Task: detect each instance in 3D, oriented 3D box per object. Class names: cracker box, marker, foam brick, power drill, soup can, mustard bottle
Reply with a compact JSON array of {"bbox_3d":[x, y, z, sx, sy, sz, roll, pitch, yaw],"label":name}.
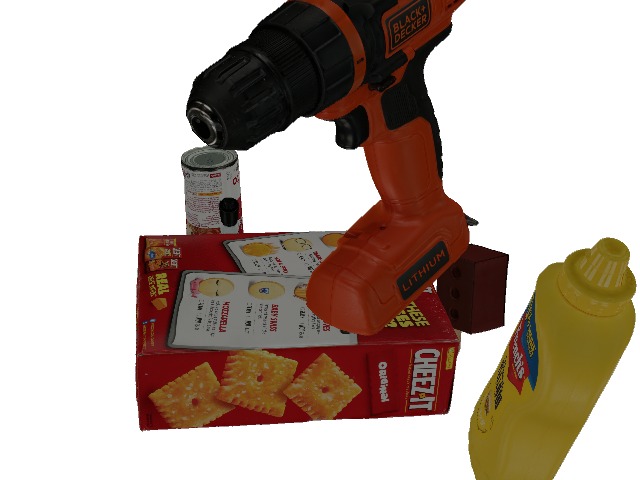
[{"bbox_3d":[-0.025,0.060,0.774,0.213,0.072,0.164,-1,29,-9],"label":"cracker box"},{"bbox_3d":[-0.086,0.001,1.013,0.020,0.020,0.121,0,-38,-4],"label":"marker"},{"bbox_3d":[0.152,0.048,1.077,0.051,0.078,0.053,-12,20,-38],"label":"foam brick"},{"bbox_3d":[0.018,-0.044,0.545,0.057,0.187,0.184,26,50,36],"label":"power drill"},{"bbox_3d":[-0.126,-0.052,1.242,0.068,0.102,0.068,-1,28,1],"label":"soup can"},{"bbox_3d":[0.140,0.071,0.632,0.058,0.192,0.096,15,45,1],"label":"mustard bottle"}]

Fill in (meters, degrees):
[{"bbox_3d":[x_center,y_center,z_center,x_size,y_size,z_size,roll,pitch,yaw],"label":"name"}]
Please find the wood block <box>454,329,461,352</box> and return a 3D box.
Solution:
[{"bbox_3d":[0.148,0.158,1.584,0.091,0.090,0.205,4,18,16],"label":"wood block"}]
